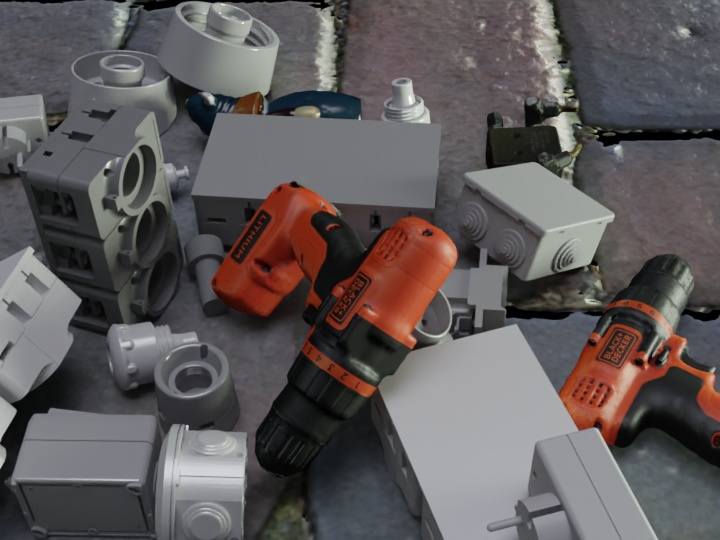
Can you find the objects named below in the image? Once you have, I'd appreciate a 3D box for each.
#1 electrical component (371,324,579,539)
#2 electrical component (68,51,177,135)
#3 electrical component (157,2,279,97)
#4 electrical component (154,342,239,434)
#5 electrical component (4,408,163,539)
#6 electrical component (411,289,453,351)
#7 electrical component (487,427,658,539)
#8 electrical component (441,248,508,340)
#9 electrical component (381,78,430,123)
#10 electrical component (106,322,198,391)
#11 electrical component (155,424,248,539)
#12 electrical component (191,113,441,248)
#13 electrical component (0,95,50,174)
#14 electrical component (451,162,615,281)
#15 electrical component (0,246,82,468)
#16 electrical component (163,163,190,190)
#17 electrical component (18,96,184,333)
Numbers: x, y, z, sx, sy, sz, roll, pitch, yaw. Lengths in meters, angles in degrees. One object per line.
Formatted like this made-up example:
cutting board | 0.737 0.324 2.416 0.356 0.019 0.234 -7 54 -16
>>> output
electrical component | 0.084 0.131 0.667 0.105 0.060 0.186 -13 46 -12
electrical component | -0.217 -0.159 0.981 0.099 0.064 0.099 5 32 -3
electrical component | -0.126 -0.209 0.988 0.108 0.060 0.108 17 29 -10
electrical component | -0.112 0.082 0.729 0.055 0.047 0.055 0 45 0
electrical component | -0.173 0.126 0.675 0.096 0.061 0.061 1 45 2
electrical component | 0.037 0.050 0.746 0.079 0.077 0.044 32 49 -20
electrical component | 0.107 0.138 0.580 0.076 0.047 0.083 -12 46 -10
electrical component | 0.075 0.026 0.788 0.064 0.042 0.081 2 44 8
electrical component | 0.039 -0.135 0.933 0.048 0.062 0.048 -6 32 4
electrical component | -0.146 0.057 0.759 0.062 0.048 0.048 -10 45 -19
electrical component | -0.095 0.135 0.654 0.051 0.080 0.080 3 44 -4
electrical component | -0.031 -0.067 0.870 0.186 0.060 0.105 4 45 5
electrical component | -0.303 -0.109 0.927 0.066 0.047 0.076 -8 42 -11
electrical component | 0.131 -0.038 0.829 0.100 0.048 0.100 -13 41 -40
electrical component | -0.261 0.084 0.685 0.105 0.060 0.186 -21 33 34
electrical component | -0.181 -0.072 0.892 0.078 0.040 0.040 -15 46 -14
electrical component | -0.177 -0.034 0.775 0.062 0.150 0.089 13 46 16
